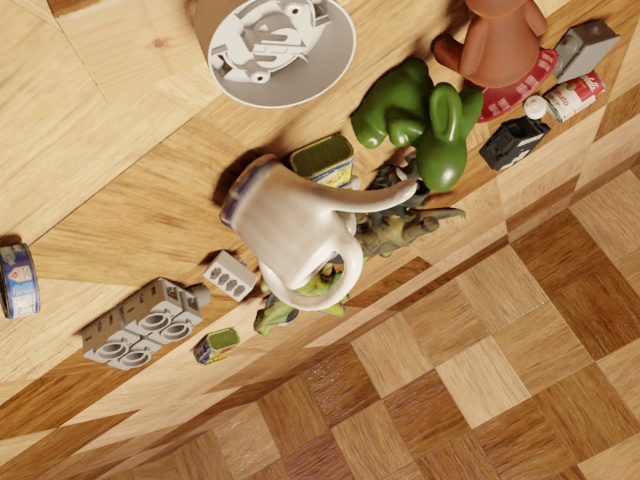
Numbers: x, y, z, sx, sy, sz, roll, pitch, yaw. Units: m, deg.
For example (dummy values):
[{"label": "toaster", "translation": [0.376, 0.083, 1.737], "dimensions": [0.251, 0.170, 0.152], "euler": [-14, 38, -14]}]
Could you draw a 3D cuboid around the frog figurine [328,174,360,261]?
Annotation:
[{"label": "frog figurine", "translation": [0.003, -0.044, 0.870], "dimensions": [0.137, 0.120, 0.162], "euler": [7, 42, 37]}]

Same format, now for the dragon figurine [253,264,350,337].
[{"label": "dragon figurine", "translation": [-0.051, 0.148, 1.222], "dimensions": [0.244, 0.124, 0.401], "euler": [-26, -35, -10]}]

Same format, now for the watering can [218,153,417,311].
[{"label": "watering can", "translation": [-0.021, -0.031, 0.702], "dimensions": [0.106, 0.225, 0.340], "euler": [-38, -12, -41]}]
